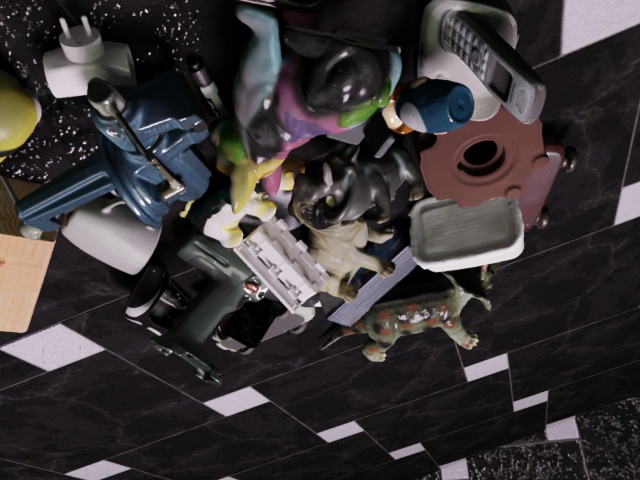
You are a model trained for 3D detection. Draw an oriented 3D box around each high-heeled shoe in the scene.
[{"bbox_3d":[-0.224,0.107,0.843,0.145,0.086,0.248,21,151,-14],"label":"high-heeled shoe"}]

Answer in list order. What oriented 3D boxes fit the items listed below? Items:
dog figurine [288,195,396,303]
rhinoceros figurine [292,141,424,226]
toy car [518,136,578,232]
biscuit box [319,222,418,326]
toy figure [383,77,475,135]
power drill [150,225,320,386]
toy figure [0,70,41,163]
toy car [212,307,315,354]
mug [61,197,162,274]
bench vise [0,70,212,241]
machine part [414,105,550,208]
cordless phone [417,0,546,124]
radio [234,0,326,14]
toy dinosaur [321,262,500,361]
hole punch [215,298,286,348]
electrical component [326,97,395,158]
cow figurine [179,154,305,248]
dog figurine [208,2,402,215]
[{"bbox_3d":[0.000,-0.006,0.802,0.172,0.121,0.190,-39,124,23],"label":"dog figurine"},{"bbox_3d":[0.051,-0.075,0.678,0.190,0.112,0.073,-23,-164,-36],"label":"rhinoceros figurine"},{"bbox_3d":[0.330,-0.082,0.843,0.089,0.053,0.202,0,145,5],"label":"toy car"},{"bbox_3d":[0.088,0.061,0.914,0.062,0.059,0.202,25,120,-41],"label":"biscuit box"},{"bbox_3d":[0.103,-0.150,0.602,0.058,0.155,0.064,-11,106,-28],"label":"toy figure"},{"bbox_3d":[-0.125,0.100,0.773,0.232,0.207,0.086,37,159,-19],"label":"power drill"},{"bbox_3d":[-0.356,-0.096,0.542,0.180,0.089,0.082,-32,147,18],"label":"toy figure"},{"bbox_3d":[-0.105,0.154,0.988,0.202,0.056,0.073,-24,137,18],"label":"toy car"},{"bbox_3d":[-0.265,-0.017,0.687,0.107,0.081,0.109,27,133,-31],"label":"mug"},{"bbox_3d":[-0.223,-0.071,0.569,0.241,0.129,0.223,-28,173,0],"label":"bench vise"},{"bbox_3d":[0.214,-0.119,0.721,0.179,0.056,0.179,0,136,0],"label":"machine part"},{"bbox_3d":[0.178,-0.165,0.569,0.089,0.184,0.146,-16,143,-7],"label":"cordless phone"},{"bbox_3d":[-0.036,-0.300,0.405,0.131,0.073,0.229,0,140,-20],"label":"radio"},{"bbox_3d":[0.165,0.133,1.020,0.405,0.131,0.192,-18,131,10],"label":"toy dinosaur"},{"bbox_3d":[-0.131,0.101,0.897,0.116,0.092,0.142,-55,134,-9],"label":"hole punch"},{"bbox_3d":[0.039,-0.144,0.600,0.048,0.119,0.075,9,139,-31],"label":"electrical component"},{"bbox_3d":[-0.102,-0.067,0.696,0.167,0.068,0.098,-38,132,26],"label":"cow figurine"},{"bbox_3d":[-0.030,-0.118,0.555,0.108,0.192,0.219,-38,151,-51],"label":"dog figurine"}]
